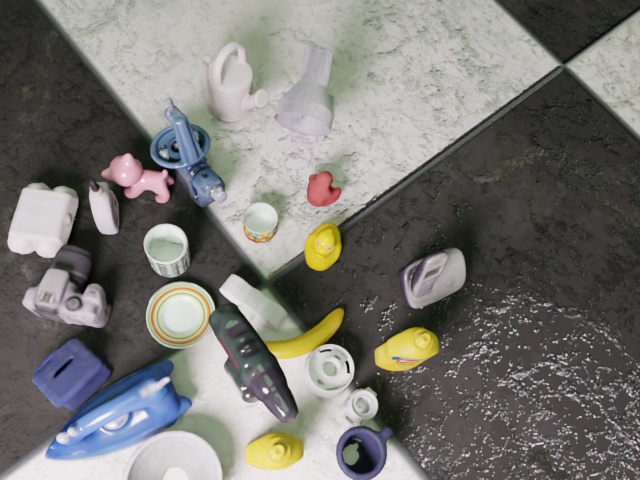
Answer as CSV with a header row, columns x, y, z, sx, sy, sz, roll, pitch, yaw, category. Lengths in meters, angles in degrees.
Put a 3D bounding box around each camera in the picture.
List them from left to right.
x,y,z,sx,sy,sz,roll,pitch,yaw,category
-0.459,0.081,1.066,0.143,0.100,0.137,13,67,-4,camera

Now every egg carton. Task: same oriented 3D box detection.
x,y,z,sx,sy,sz,roll,pitch,yaw,category
-0.536,-0.039,1.117,0.107,0.069,0.150,7,68,-7,egg carton

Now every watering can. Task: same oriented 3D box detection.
x,y,z,sx,sy,sz,roll,pitch,yaw,category
-0.186,-0.346,1.230,0.173,0.194,0.101,19,67,-2,watering can

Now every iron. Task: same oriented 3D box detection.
x,y,z,sx,sy,sz,roll,pitch,yaw,category
-0.356,0.301,0.974,0.259,0.141,0.118,-27,75,-18,iron

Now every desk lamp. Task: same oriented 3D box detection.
x,y,z,sx,sy,sz,roll,pitch,yaw,category
-0.025,-0.296,1.227,0.118,0.213,0.203,14,67,-3,desk lamp

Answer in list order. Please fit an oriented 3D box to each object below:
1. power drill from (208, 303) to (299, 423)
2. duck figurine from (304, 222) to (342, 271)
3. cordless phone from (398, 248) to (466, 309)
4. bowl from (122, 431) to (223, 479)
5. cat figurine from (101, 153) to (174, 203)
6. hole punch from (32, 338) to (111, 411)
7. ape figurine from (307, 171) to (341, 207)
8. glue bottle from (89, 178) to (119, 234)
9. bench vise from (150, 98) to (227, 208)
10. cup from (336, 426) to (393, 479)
x,y,z,sx,sy,sz,roll,pitch,yaw,category
-0.117,0.226,1.008,0.076,0.208,0.229,-31,76,-19,power drill
0.011,0.004,1.183,0.077,0.086,0.104,22,67,0,duck figurine
0.241,0.059,1.147,0.148,0.185,0.094,-24,74,-17,cordless phone
-0.250,0.415,0.983,0.167,0.074,0.167,3,68,-8,bowl
-0.366,-0.133,1.157,0.128,0.117,0.067,5,68,-7,cat figurine
-0.444,0.236,1.012,0.101,0.091,0.109,39,68,7,hole punch
0.007,-0.116,1.227,0.076,0.092,0.077,-38,79,-20,ape figurine
-0.417,-0.075,1.095,0.037,0.173,0.078,-2,69,-10,glue bottle
-0.249,-0.178,1.139,0.207,0.219,0.122,33,67,5,bench vise
0.077,0.380,1.041,0.118,0.095,0.091,-33,77,-20,cup
